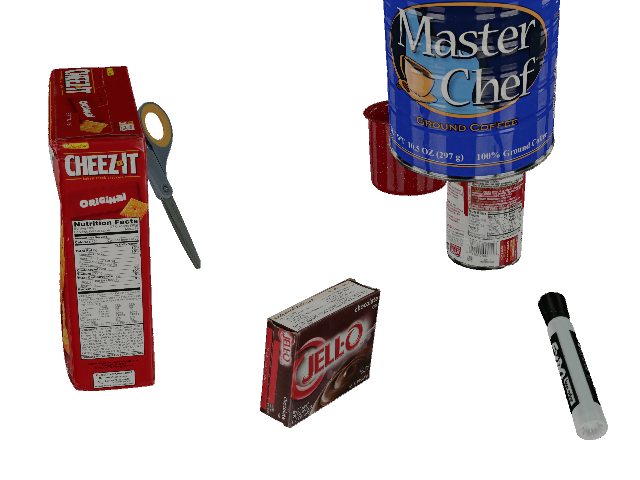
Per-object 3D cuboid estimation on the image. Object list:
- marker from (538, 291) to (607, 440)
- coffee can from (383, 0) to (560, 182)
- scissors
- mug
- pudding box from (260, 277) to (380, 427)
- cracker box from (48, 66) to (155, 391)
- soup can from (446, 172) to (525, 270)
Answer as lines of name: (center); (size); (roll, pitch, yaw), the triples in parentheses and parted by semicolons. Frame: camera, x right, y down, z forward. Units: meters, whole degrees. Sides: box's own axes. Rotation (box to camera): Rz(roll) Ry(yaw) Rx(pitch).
marker: (0.160, 0.076, 0.686); (0.020, 0.020, 0.121); (0, 39, -3)
coffee can: (0.088, -0.120, 0.624); (0.103, 0.140, 0.103); (-4, 34, 2)
scissors: (-0.171, -0.073, 1.209); (0.016, 0.201, 0.096); (-20, 21, 43)
mug: (0.102, -0.101, 1.127); (0.117, 0.081, 0.093); (-22, 30, -36)
pudding box: (0.000, 0.091, 0.889); (0.039, 0.090, 0.113); (23, 30, 30)
cracker box: (-0.177, -0.012, 0.852); (0.072, 0.214, 0.164); (-5, 27, -13)
soup can: (0.146, -0.033, 0.939); (0.068, 0.102, 0.068); (-2, 25, 1)
